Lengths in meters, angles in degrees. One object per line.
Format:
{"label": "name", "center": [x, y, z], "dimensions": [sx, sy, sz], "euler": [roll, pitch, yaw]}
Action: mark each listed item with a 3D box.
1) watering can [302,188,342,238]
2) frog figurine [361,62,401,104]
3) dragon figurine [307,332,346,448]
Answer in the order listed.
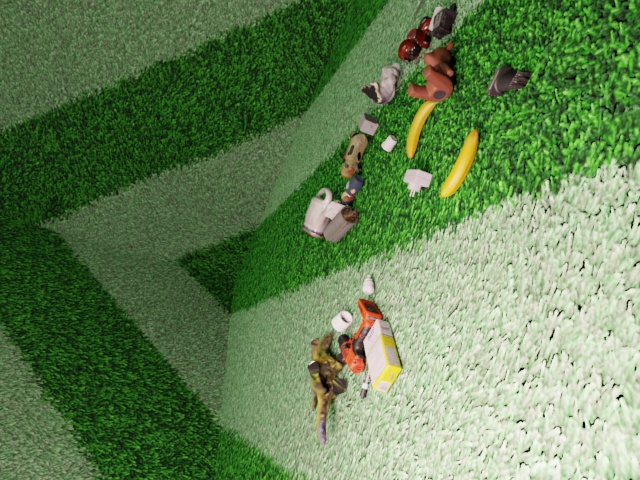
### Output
{"label": "watering can", "center": [0.007, -0.112, 2.228], "dimensions": [0.351, 0.104, 0.223], "euler": [-134, 62, -73]}
{"label": "frog figurine", "center": [0.261, -0.608, 2.006], "dimensions": [0.161, 0.123, 0.136], "euler": [-39, -3, -17]}
{"label": "dragon figurine", "center": [0.008, 0.469, 1.637], "dimensions": [0.237, 0.122, 0.420], "euler": [100, 179, -53]}
